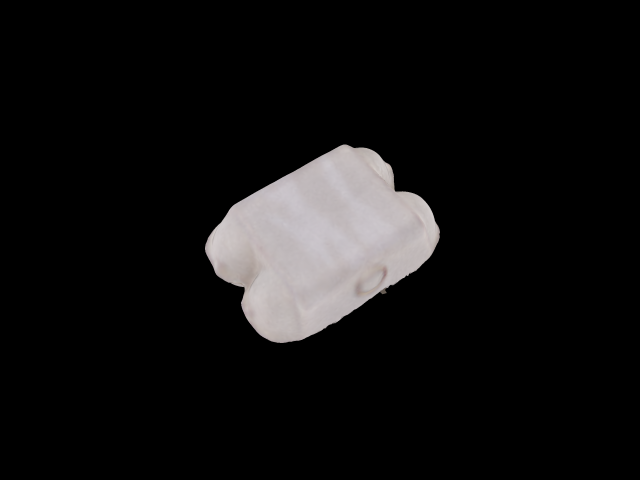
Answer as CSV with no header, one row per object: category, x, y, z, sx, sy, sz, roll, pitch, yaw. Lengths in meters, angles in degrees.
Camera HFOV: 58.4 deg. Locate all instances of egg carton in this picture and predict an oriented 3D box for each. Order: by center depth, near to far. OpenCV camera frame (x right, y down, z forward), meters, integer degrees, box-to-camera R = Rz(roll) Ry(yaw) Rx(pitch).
egg carton,0.004,0.001,0.400,0.150,0.069,0.107,-32,64,-18
